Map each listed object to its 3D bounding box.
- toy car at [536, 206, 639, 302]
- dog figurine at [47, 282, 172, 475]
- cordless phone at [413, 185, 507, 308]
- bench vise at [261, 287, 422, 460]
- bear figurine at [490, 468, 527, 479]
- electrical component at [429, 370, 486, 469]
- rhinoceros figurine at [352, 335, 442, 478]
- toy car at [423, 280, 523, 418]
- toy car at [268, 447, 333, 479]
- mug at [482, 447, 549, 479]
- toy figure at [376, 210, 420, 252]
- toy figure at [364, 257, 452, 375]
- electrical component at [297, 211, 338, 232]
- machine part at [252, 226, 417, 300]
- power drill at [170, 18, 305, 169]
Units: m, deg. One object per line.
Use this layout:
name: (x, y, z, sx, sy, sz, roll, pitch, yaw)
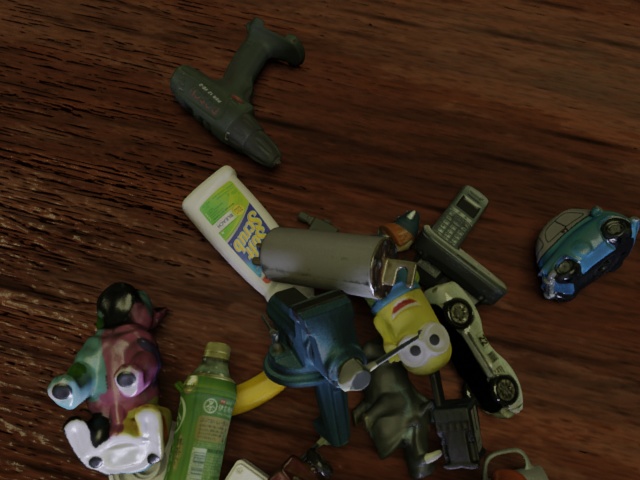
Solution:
toy car: (0.378, 0.010, 0.793, 0.162, 0.109, 0.103, -35, 53, 0)
dog figurine: (-0.249, 0.163, 0.697, 0.108, 0.219, 0.191, -13, 110, -2)
cordless phone: (0.228, 0.006, 0.802, 0.147, 0.088, 0.184, 38, 55, 8)
bench vise: (0.007, 0.167, 0.669, 0.129, 0.224, 0.240, -23, 114, -33)
bear figurine: (0.136, 0.335, 0.625, 0.196, 0.132, 0.120, -4, 89, 25)
electrical component: (0.178, 0.228, 0.701, 0.048, 0.074, 0.119, -12, 77, 23)
rhinoceros figurine: (0.100, 0.224, 0.730, 0.112, 0.073, 0.190, -10, 70, -16)
toy car: (0.206, 0.152, 0.738, 0.056, 0.073, 0.201, -28, 84, -29)
toy car: (0.009, 0.332, 0.646, 0.089, 0.053, 0.202, -39, 119, -11)
mug: (0.239, 0.329, 0.690, 0.107, 0.081, 0.109, -15, 82, 3)
toy figure: (0.091, 0.008, 0.801, 0.154, 0.064, 0.057, -31, 111, -15)
toy figure: (0.110, 0.090, 0.712, 0.082, 0.089, 0.180, -40, 64, 21)
electrical component: (-0.002, -0.002, 0.822, 0.094, 0.021, 0.063, 29, 73, 8)
machine part: (0.010, 0.026, 0.689, 0.243, 0.079, 0.079, 5, 69, 34)
power drill: (-0.110, -0.245, 0.876, 0.232, 0.086, 0.207, 32, 82, 11)
